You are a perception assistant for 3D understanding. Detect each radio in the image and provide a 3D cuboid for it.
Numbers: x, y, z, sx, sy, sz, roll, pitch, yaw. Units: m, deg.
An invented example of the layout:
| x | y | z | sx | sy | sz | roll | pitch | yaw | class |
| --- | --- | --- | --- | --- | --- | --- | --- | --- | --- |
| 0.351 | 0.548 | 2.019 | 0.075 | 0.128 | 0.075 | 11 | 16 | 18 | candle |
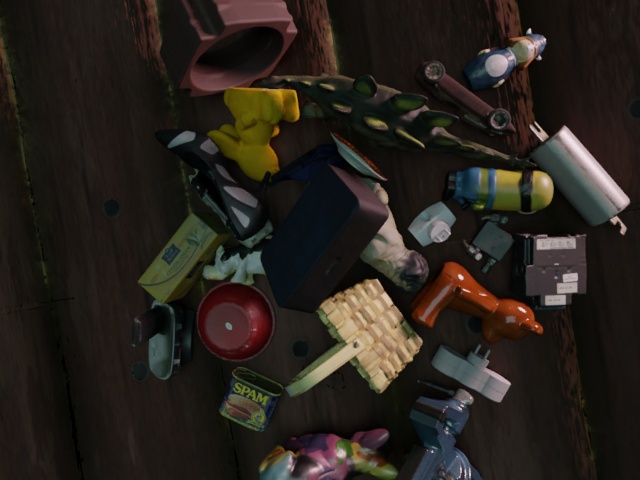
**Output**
| x | y | z | sx | sy | sz | roll | pitch | yaw | class |
| --- | --- | --- | --- | --- | --- | --- | --- | --- | --- |
| -0.002 | -0.003 | 0.882 | 0.229 | 0.073 | 0.131 | -53 | 43 | 22 | radio |

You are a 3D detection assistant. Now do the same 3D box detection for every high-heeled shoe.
| x | y | z | sx | sy | sz | roll | pitch | yaw | class |
| --- | --- | --- | --- | --- | --- | --- | --- | --- | --- |
| -0.197 | -0.095 | 0.931 | 0.249 | 0.086 | 0.145 | 21 | 65 | 4 | high-heeled shoe |

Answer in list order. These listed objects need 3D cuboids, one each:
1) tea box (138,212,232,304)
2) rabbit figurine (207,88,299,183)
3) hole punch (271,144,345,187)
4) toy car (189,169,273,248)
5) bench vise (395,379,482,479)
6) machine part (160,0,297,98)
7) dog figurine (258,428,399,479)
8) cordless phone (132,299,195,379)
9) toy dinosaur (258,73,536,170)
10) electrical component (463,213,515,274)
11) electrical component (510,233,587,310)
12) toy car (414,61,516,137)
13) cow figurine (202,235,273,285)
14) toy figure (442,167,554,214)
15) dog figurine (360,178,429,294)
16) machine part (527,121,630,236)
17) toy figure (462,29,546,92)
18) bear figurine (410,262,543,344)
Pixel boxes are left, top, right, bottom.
| x | y | z | sx | sy | sz | roll | pitch | yaw | class |
| --- | --- | --- | --- | --- | --- | --- | --- | --- | --- |
| -0.250 | 0.032 | 1.012 | 0.068 | 0.098 | 0.169 | 41 | 98 | 5 | tea box |
| -0.123 | -0.189 | 0.982 | 0.162 | 0.122 | 0.173 | 1 | 111 | 11 | rabbit figurine |
| -0.008 | -0.110 | 0.960 | 0.116 | 0.142 | 0.092 | -34 | 85 | 21 | hole punch |
| -0.167 | -0.071 | 0.999 | 0.073 | 0.056 | 0.202 | -39 | 69 | -12 | toy car |
| 0.225 | 0.384 | 0.936 | 0.240 | 0.129 | 0.223 | 49 | 54 | -28 | bench vise |
| -0.158 | -0.340 | 0.919 | 0.201 | 0.201 | 0.087 | -23 | 82 | -36 | machine part |
| 0.025 | 0.398 | 0.950 | 0.219 | 0.191 | 0.108 | -18 | 83 | 24 | dog figurine |
| -0.298 | 0.190 | 0.980 | 0.089 | 0.184 | 0.146 | 5 | 92 | 3 | cordless phone |
| 0.128 | -0.197 | 0.899 | 0.471 | 0.199 | 0.105 | 13 | 102 | -14 | toy dinosaur |
| 0.302 | 0.001 | 0.958 | 0.078 | 0.045 | 0.102 | 41 | 97 | 6 | electrical component |
| 0.393 | 0.054 | 0.928 | 0.115 | 0.058 | 0.134 | 0 | 94 | -5 | electrical component |
| 0.250 | -0.239 | 0.937 | 0.202 | 0.089 | 0.053 | 39 | 96 | 4 | toy car |
| -0.138 | 0.036 | 1.010 | 0.167 | 0.068 | 0.098 | 1 | 86 | 5 | cow figurine |
| 0.308 | -0.086 | 0.933 | 0.180 | 0.089 | 0.082 | 7 | 101 | 5 | toy figure |
| 0.119 | -0.011 | 0.975 | 0.190 | 0.121 | 0.172 | 34 | 57 | -27 | dog figurine |
| 0.442 | -0.108 | 0.920 | 0.079 | 0.079 | 0.243 | -41 | 86 | 7 | machine part |
| 0.328 | -0.314 | 0.942 | 0.154 | 0.058 | 0.064 | -28 | 126 | 6 | toy figure |
| 0.271 | 0.129 | 0.934 | 0.196 | 0.120 | 0.132 | 36 | 100 | 0 | bear figurine |
